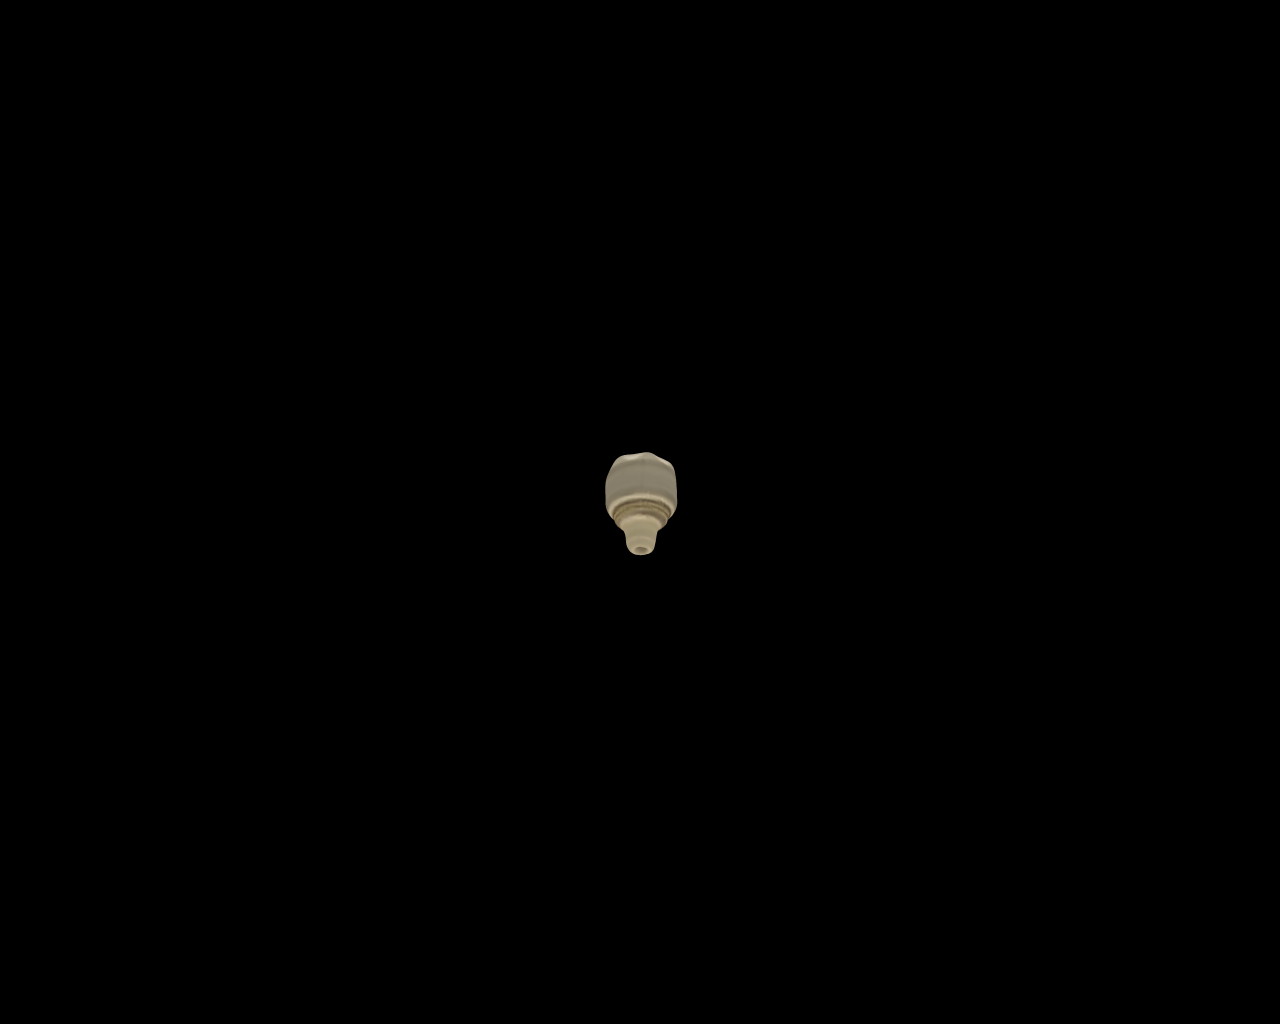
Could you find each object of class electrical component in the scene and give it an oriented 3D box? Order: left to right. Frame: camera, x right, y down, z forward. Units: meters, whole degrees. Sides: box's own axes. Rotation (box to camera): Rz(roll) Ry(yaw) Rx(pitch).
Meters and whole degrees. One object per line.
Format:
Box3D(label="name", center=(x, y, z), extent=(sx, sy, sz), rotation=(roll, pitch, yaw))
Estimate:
Box3D(label="electrical component", center=(0.001, -0.003, 0.650), extent=(0.043, 0.062, 0.043), rotation=(0, -31, 0))
